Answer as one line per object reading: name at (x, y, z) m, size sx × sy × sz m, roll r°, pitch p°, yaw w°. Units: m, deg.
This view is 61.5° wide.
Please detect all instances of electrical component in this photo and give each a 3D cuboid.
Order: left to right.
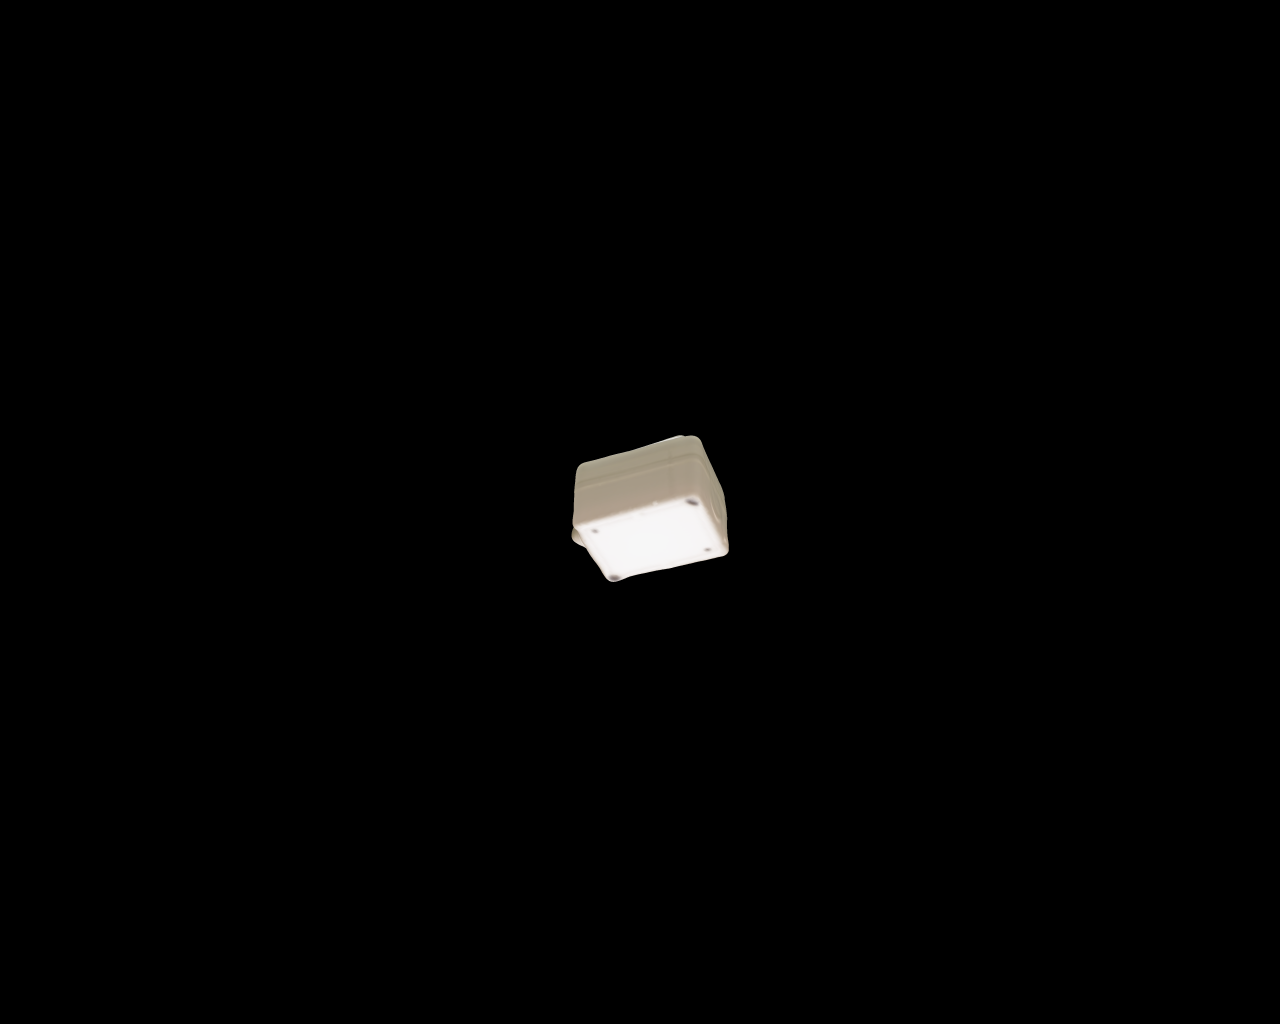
electrical component at (0.001, -0.003, 0.650) m, size 0.096 × 0.061 × 0.061 m, roll -14°, pitch -43°, yaw 15°
